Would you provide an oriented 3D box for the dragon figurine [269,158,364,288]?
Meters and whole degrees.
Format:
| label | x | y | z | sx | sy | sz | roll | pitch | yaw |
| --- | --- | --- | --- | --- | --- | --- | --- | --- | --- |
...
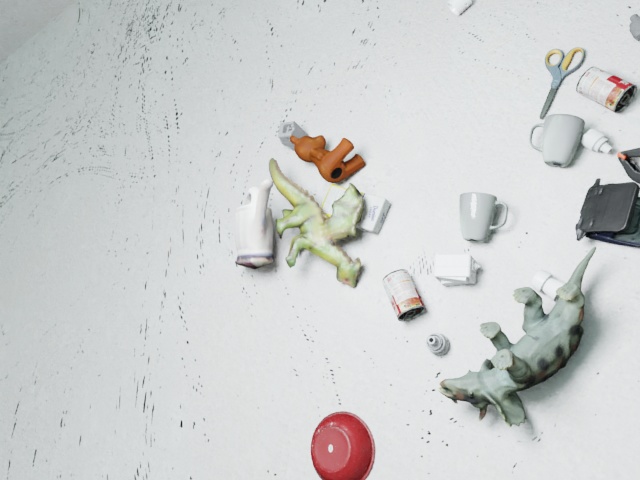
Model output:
| label | x | y | z | sx | sy | sz | roll | pitch | yaw |
| --- | --- | --- | --- | --- | --- | --- | --- | --- | --- |
| dragon figurine | 0.004 | -0.067 | 1.338 | 0.241 | 0.121 | 0.415 | -20 | 76 | 18 |

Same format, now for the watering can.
| label | x | y | z | sx | sy | sz | roll | pitch | yaw |
| --- | --- | --- | --- | --- | --- | --- | --- | --- | --- |
| watering can | -0.169 | -0.036 | 1.370 | 0.104 | 0.345 | 0.226 | -2 | 84 | -16 |
